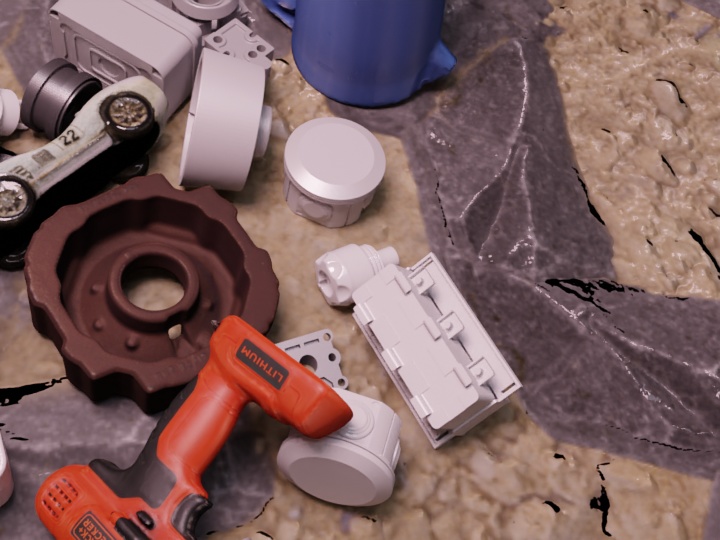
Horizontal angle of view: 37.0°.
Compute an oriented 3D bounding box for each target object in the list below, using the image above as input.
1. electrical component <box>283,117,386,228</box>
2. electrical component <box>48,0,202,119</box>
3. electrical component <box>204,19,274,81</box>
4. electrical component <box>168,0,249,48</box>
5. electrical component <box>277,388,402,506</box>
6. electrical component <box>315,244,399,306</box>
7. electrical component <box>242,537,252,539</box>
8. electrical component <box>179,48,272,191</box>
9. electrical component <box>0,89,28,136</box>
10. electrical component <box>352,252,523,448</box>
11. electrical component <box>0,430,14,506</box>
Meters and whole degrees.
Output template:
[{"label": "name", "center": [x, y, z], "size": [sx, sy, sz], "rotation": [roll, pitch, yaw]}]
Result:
[{"label": "electrical component", "center": [-0.023, -0.078, 0.861], "size": [0.080, 0.051, 0.080], "rotation": [5, 59, -8]}, {"label": "electrical component", "center": [-0.188, -0.182, 0.875], "size": [0.113, 0.078, 0.057], "rotation": [31, 61, 8]}, {"label": "electrical component", "center": [-0.103, -0.169, 0.898], "size": [0.066, 0.055, 0.048], "rotation": [39, 60, 13]}, {"label": "electrical component", "center": [-0.134, -0.223, 0.923], "size": [0.078, 0.057, 0.058], "rotation": [-27, 68, -24]}, {"label": "electrical component", "center": [-0.012, 0.121, 0.728], "size": [0.080, 0.080, 0.051], "rotation": [19, 52, 0]}, {"label": "electrical component", "center": [0.000, 0.000, 0.824], "size": [0.062, 0.043, 0.043], "rotation": [-22, 66, -24]}, {"label": "electrical component", "center": [-0.068, 0.210, 0.686], "size": [0.044, 0.044, 0.065], "rotation": [-34, 76, -27]}, {"label": "electrical component", "center": [-0.102, -0.113, 0.837], "size": [0.060, 0.108, 0.108], "rotation": [10, 58, -13]}, {"label": "electrical component", "center": [-0.291, -0.124, 0.833], "size": [0.079, 0.044, 0.077], "rotation": [-1, 88, -51]}, {"label": "electrical component", "center": [0.049, 0.056, 0.781], "size": [0.079, 0.063, 0.121], "rotation": [-39, 67, 15]}, {"label": "electrical component", "center": [-0.272, 0.131, 0.681], "size": [0.095, 0.059, 0.053], "rotation": [-14, 63, -19]}]
